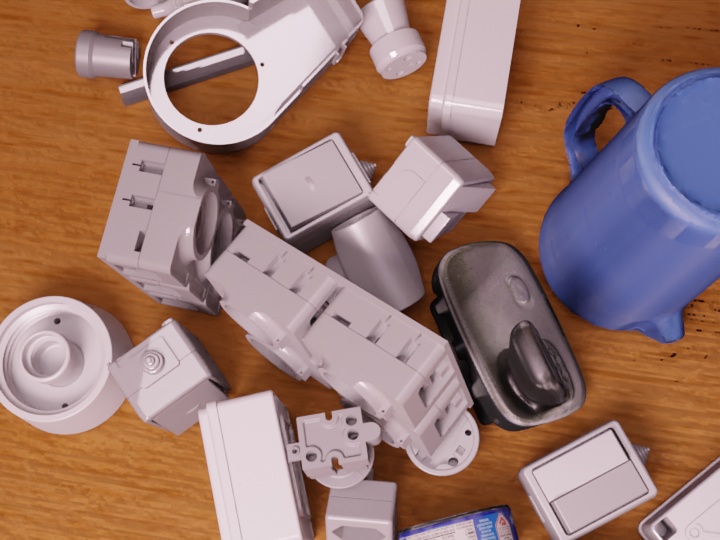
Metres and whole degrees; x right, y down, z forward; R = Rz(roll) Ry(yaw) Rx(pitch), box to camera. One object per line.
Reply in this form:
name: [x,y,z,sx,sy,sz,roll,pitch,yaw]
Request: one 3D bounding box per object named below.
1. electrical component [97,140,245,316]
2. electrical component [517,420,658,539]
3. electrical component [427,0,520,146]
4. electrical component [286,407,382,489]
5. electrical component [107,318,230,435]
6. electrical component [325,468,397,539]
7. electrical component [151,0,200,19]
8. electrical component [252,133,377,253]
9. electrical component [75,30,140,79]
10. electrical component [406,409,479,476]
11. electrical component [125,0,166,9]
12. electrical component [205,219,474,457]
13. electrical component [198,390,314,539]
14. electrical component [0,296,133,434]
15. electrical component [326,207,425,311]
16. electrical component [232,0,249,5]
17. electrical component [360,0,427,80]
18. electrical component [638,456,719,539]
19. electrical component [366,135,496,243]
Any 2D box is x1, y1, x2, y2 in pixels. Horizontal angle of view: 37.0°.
electrical component: [-0.133,-0.027,0.813,0.062,0.150,0.089,11,77,9]
electrical component: [0.172,0.153,0.789,0.096,0.061,0.061,-27,75,-2]
electrical component: [0.091,-0.165,0.867,0.057,0.078,0.113,9,77,4]
electrical component: [-0.016,0.124,0.744,0.066,0.055,0.048,-10,65,3]
electrical component: [-0.143,0.083,0.815,0.062,0.096,0.061,-36,77,-5]
electrical component: [0.004,0.181,0.795,0.047,0.083,0.075,4,38,6]
electrical component: [-0.149,-0.228,0.925,0.061,0.035,0.035,-12,75,4]
electrical component: [-0.030,-0.064,0.860,0.096,0.061,0.061,-29,76,-3]
electrical component: [-0.215,-0.182,0.917,0.046,0.040,0.040,7,77,1]
electrical component: [0.062,0.128,0.812,0.055,0.047,0.055,-1,76,5]
electrical component: [-0.190,-0.266,0.935,0.044,0.044,0.065,-17,71,0]
electrical component: [-0.018,0.052,0.778,0.186,0.105,0.060,31,73,29]
electrical component: [-0.073,0.151,0.786,0.056,0.108,0.108,-13,75,-1]
electrical component: [-0.238,0.072,0.844,0.108,0.060,0.108,-1,76,4]
electrical component: [0.000,0.000,0.846,0.079,0.043,0.077,-23,100,30]
electrical component: [-0.087,-0.250,0.920,0.043,0.043,0.062,43,84,13]
electrical component: [0.026,-0.193,0.896,0.045,0.045,0.055,-22,76,-1]
electrical component: [0.278,0.194,0.773,0.109,0.056,0.108,-38,76,-5]
electrical component: [0.061,-0.063,0.839,0.061,0.096,0.061,44,112,13]
